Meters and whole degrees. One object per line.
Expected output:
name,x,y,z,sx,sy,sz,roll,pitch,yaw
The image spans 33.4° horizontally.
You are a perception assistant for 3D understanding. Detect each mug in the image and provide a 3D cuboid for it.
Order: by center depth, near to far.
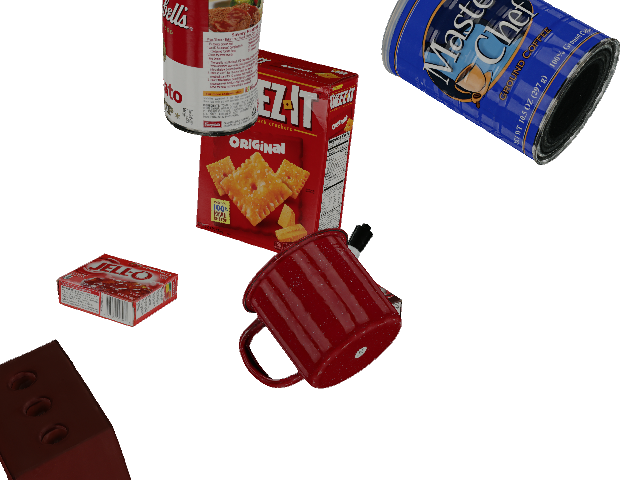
mug,-0.005,0.059,0.766,0.117,0.081,0.093,-38,-22,1

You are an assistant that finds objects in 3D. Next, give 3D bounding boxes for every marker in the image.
marker,0.016,0.035,1.022,0.020,0.121,0.020,28,-18,10

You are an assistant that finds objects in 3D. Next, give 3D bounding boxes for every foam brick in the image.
foam brick,-0.137,0.100,0.540,0.053,0.051,0.078,-25,42,-22

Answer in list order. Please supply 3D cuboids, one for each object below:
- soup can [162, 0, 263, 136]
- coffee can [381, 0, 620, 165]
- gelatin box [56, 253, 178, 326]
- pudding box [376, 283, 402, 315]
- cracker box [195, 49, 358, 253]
soup can,-0.073,-0.130,0.721,0.068,0.102,0.068,3,33,-2
coffee can,0.130,-0.135,0.783,0.140,0.103,0.102,36,15,22
gelatin box,-0.191,0.045,1.009,0.089,0.030,0.073,15,25,23
pudding box,0.037,0.087,1.398,0.113,0.039,0.090,-14,25,-27
cracker box,-0.054,-0.098,1.211,0.164,0.214,0.072,18,27,24
